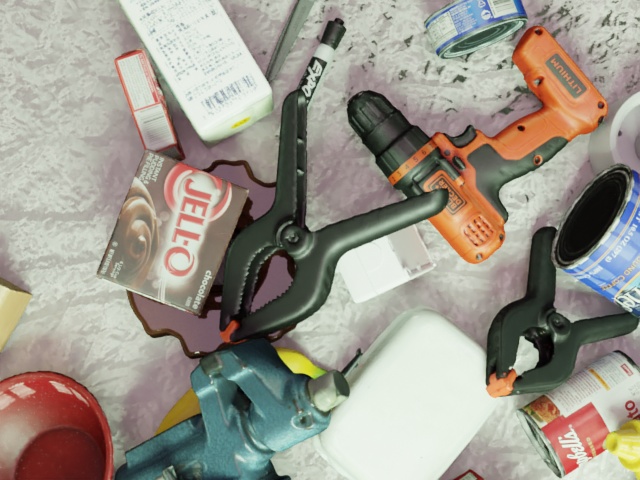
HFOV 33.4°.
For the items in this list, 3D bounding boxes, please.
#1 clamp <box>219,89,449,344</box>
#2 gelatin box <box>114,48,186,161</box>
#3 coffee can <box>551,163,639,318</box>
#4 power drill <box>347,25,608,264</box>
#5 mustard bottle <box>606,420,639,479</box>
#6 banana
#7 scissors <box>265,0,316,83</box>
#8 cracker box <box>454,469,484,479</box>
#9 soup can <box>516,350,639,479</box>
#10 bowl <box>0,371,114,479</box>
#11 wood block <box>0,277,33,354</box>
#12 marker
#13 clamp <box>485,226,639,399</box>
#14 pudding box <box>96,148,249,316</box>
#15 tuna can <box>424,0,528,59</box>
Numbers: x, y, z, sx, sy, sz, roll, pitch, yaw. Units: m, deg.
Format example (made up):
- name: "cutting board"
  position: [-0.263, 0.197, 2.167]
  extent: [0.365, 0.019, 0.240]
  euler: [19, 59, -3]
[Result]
- name: "clamp"
  position: [-0.006, 0.001, 0.855]
  extent: [0.165, 0.036, 0.210]
  euler: [30, 91, 23]
- name: "gelatin box"
  position: [-0.145, -0.113, 0.919]
  extent: [0.030, 0.073, 0.089]
  euler: [-20, 85, -3]
- name: "coffee can"
  position: [0.281, 0.015, 0.892]
  extent: [0.140, 0.103, 0.103]
  euler: [31, 84, -10]
- name: "power drill"
  position: [0.141, -0.101, 0.936]
  extent: [0.187, 0.057, 0.184]
  euler: [-41, 91, -2]
- name: "mustard bottle"
  position: [0.315, 0.176, 0.877]
  extent: [0.191, 0.058, 0.096]
  euler: [12, 100, -24]
- name: "banana"
  position: [-0.083, 0.147, 0.914]
  extent: [0.197, 0.037, 0.069]
  euler: [-33, 87, -5]
- name: "scissors"
  position: [0.013, -0.230, 0.965]
  extent: [0.096, 0.016, 0.202]
  euler: [10, 84, -1]
- name: "cracker box"
  position: [0.086, 0.319, 0.884]
  extent: [0.213, 0.072, 0.164]
  euler: [-32, 87, -4]
- name: "soup can"
  position: [0.228, 0.147, 0.907]
  extent: [0.102, 0.068, 0.068]
  euler: [-31, 86, -4]
- name: "bowl"
  position: [-0.230, 0.192, 0.880]
  extent: [0.162, 0.055, 0.162]
  euler: [-7, 68, 17]
- name: "wood block"
  position: [-0.335, 0.113, 0.883]
  extent: [0.090, 0.091, 0.206]
  euler: [28, 84, 1]
- name: "marker"
  position: [-0.007, -0.143, 0.954]
  extent: [0.020, 0.020, 0.121]
  euler: [25, 84, 1]
- name: "clamp"
  position: [0.188, 0.064, 0.904]
  extent: [0.171, 0.039, 0.120]
  euler: [-32, 75, -35]
- name: "pudding box"
  position: [-0.119, -0.006, 0.866]
  extent: [0.090, 0.039, 0.113]
  euler: [21, 87, -7]
- name: "tuna can"
  position: [0.136, -0.190, 0.929]
  extent: [0.086, 0.086, 0.034]
  euler: [-21, 86, -4]
